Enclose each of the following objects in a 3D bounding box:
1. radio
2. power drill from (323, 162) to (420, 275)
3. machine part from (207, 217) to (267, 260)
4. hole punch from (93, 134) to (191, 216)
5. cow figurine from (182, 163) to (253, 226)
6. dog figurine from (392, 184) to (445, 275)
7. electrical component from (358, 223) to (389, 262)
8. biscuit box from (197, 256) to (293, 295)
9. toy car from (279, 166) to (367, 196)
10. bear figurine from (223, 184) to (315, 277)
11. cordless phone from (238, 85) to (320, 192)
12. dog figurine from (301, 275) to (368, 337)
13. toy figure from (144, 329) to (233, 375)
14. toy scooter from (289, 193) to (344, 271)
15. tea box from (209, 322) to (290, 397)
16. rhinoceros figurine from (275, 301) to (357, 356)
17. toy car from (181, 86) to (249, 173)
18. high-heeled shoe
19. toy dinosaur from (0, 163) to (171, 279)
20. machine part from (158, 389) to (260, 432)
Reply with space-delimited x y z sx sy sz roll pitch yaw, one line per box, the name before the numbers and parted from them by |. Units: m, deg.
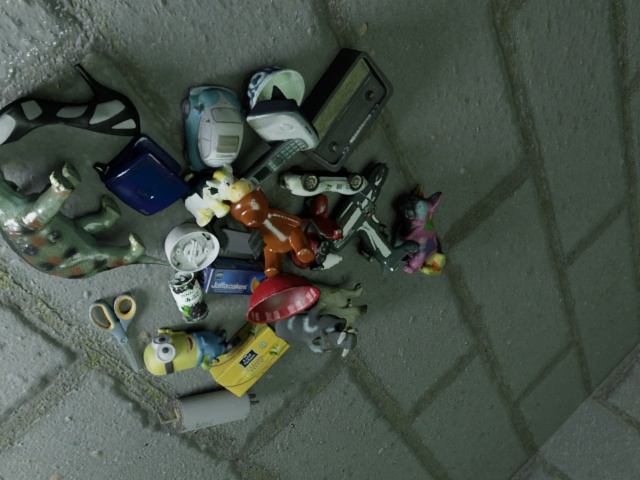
radio | 0.041 -0.262 1.105 0.131 0.073 0.229 35 93 -41
power drill | 0.135 -0.035 1.249 0.207 0.086 0.232 42 93 -18
machine part | -0.169 -0.004 1.060 0.039 0.139 0.084 -39 132 -42
hole punch | -0.304 -0.105 0.944 0.116 0.092 0.142 -46 134 0
cow figurine | -0.193 -0.093 0.978 0.098 0.167 0.068 51 49 -14
dog figurine | 0.263 -0.026 1.368 0.191 0.109 0.219 6 108 -36
electrical component | 0.134 0.005 1.333 0.078 0.045 0.102 26 98 -39
biscuit box | -0.160 0.080 1.159 0.202 0.059 0.062 7 110 -37
toy car | 0.010 -0.126 1.158 0.202 0.074 0.056 -4 112 -33
bear figurine | -0.111 -0.028 1.092 0.120 0.132 0.195 -28 139 14
cordless phone | -0.100 -0.171 0.976 0.184 0.089 0.146 -43 156 4
dog figurine | 0.000 0.172 1.311 0.190 0.121 0.172 9 116 -17
toy figure | -0.282 0.240 1.148 0.180 0.082 0.089 -1 112 -37
toy scooter | -0.002 -0.004 1.175 0.075 0.135 0.183 0 115 -37
tea box | -0.166 0.268 1.251 0.169 0.068 0.098 -46 132 -5
rhinoceros figurine | -0.009 0.198 1.192 0.073 0.191 0.112 79 26 -44
toy car | -0.187 -0.191 0.968 0.109 0.103 0.161 -2 113 -33
high-heeled shoe | -0.404 -0.163 0.833 0.249 0.086 0.145 -45 122 -23
toy dinosaur | -0.434 -0.005 0.894 0.192 0.131 0.404 -34 134 1
machine part | -0.252 0.393 1.251 0.243 0.079 0.079 -1 114 -35
